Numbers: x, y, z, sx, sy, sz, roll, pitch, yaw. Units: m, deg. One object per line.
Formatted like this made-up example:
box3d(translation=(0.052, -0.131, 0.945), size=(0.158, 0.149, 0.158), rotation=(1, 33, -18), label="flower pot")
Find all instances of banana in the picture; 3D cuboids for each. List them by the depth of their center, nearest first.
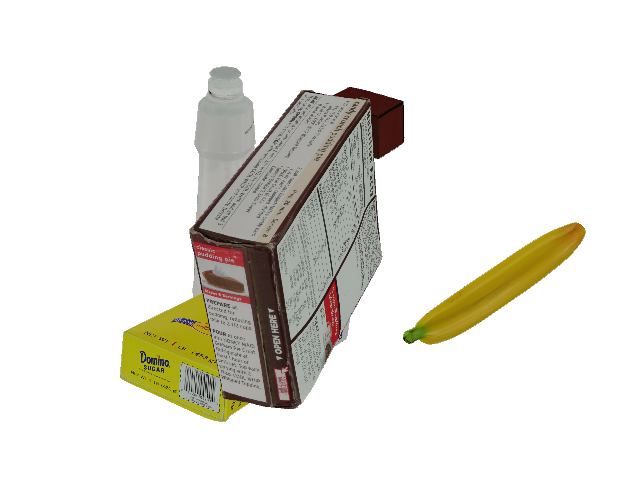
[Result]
box3d(translation=(0.167, 0.048, 1.019), size=(0.198, 0.037, 0.069), rotation=(-34, -2, 0), label="banana")

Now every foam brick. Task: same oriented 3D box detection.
box3d(translation=(0.048, -0.131, 1.183), size=(0.078, 0.053, 0.051), rotation=(20, 38, 34), label="foam brick")

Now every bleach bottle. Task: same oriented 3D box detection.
box3d(translation=(-0.089, -0.049, 1.025), size=(0.068, 0.251, 0.102), rotation=(4, 33, 2), label="bleach bottle")

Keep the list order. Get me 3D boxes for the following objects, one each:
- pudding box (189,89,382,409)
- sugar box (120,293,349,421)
box3d(translation=(-0.010, 0.002, 0.455), size=(0.039, 0.090, 0.113), rotation=(8, 39, 20), label="pudding box")
box3d(translation=(-0.058, 0.071, 0.805), size=(0.093, 0.048, 0.175), rotation=(19, 27, 25), label="sugar box")
